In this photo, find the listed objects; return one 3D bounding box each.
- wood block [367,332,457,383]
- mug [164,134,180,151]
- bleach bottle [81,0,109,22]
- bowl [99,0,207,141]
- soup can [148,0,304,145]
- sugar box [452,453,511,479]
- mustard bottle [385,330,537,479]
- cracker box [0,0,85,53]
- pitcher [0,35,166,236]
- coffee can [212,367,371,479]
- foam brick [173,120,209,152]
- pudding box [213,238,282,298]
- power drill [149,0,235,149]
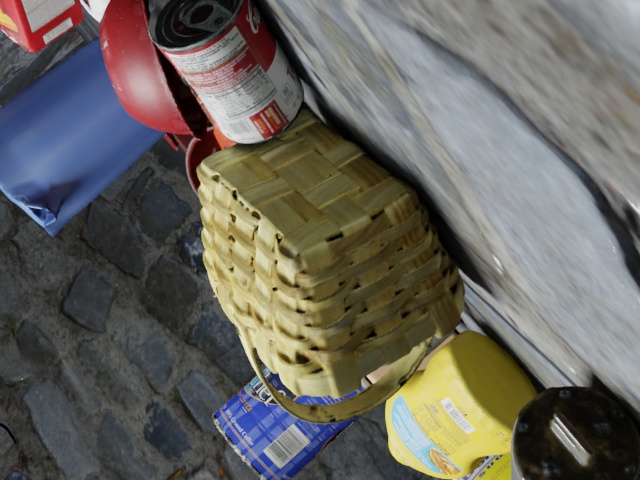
[{"bbox_3d":[0.087,0.113,1.037,0.206,0.091,0.090,48,176,21],"label":"wood block"},{"bbox_3d":[-0.162,-0.163,1.237,0.093,0.081,0.117,51,175,-19],"label":"mug"},{"bbox_3d":[-0.244,-0.313,0.946,0.103,0.068,0.250,41,168,52],"label":"bleach bottle"},{"bbox_3d":[-0.151,-0.158,0.938,0.162,0.055,0.162,-16,-90,-84],"label":"bowl"},{"bbox_3d":[-0.060,-0.119,0.709,0.069,0.068,0.102,46,174,41],"label":"soup can"},{"bbox_3d":[0.180,0.214,0.955,0.048,0.093,0.176,51,175,-5],"label":"sugar box"},{"bbox_3d":[0.104,0.150,0.891,0.096,0.058,0.192,49,147,8],"label":"mustard bottle"},{"bbox_3d":[-0.293,-0.280,0.907,0.164,0.072,0.214,43,162,14],"label":"cracker box"},{"bbox_3d":[-0.225,-0.133,1.067,0.149,0.243,0.145,50,176,1],"label":"pitcher"},{"bbox_3d":[-0.023,0.167,1.073,0.103,0.140,0.103,48,177,3],"label":"coffee can"},{"bbox_3d":[-0.122,-0.127,1.178,0.053,0.078,0.051,50,177,16],"label":"foam brick"},{"bbox_3d":[-0.033,0.011,0.884,0.113,0.090,0.039,13,168,-43],"label":"pudding box"},{"bbox_3d":[-0.074,-0.113,0.900,0.184,0.057,0.187,60,180,18],"label":"power drill"}]
